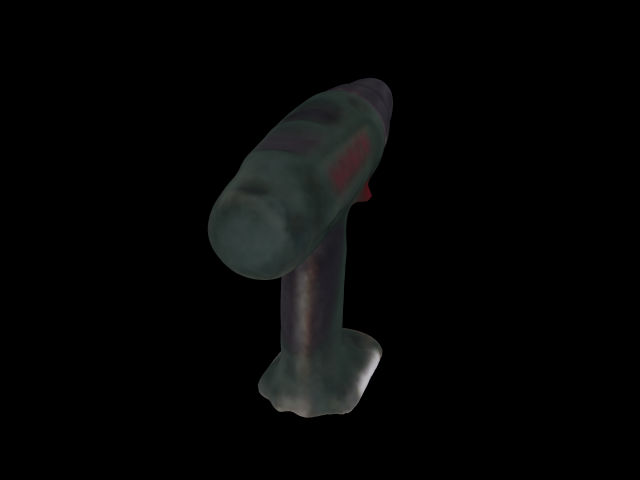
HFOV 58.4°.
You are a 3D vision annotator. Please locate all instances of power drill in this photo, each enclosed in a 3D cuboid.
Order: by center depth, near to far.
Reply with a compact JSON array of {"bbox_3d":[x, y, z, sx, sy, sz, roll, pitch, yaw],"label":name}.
[{"bbox_3d":[0.004,0.001,0.400,0.075,0.208,0.230,7,21,19],"label":"power drill"}]
